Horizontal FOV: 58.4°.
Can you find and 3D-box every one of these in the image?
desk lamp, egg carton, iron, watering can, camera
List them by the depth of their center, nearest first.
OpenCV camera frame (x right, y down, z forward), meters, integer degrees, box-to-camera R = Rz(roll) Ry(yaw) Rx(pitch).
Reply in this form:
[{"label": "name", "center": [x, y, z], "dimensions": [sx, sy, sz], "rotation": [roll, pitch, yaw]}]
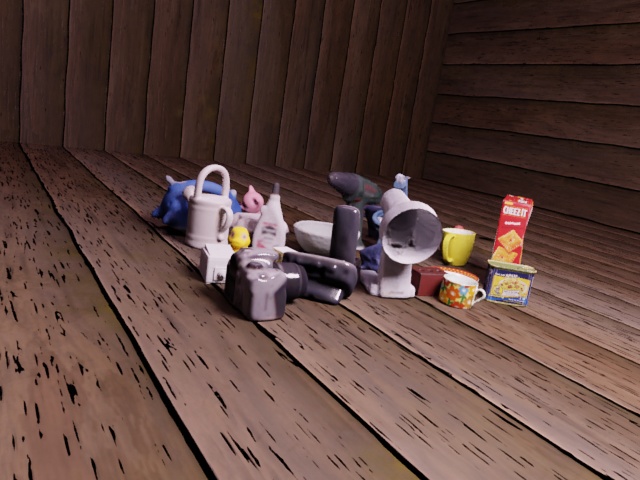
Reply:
[{"label": "camera", "center": [-0.084, 0.069, 0.998], "dimensions": [0.137, 0.101, 0.142], "rotation": [2, 14, -29]}, {"label": "desk lamp", "center": [0.155, 0.009, 1.166], "dimensions": [0.118, 0.213, 0.203], "rotation": [6, 12, -12]}, {"label": "watering can", "center": [-0.265, -0.083, 1.348], "dimensions": [0.172, 0.194, 0.101], "rotation": [13, 13, 19]}, {"label": "egg carton", "center": [-0.159, -0.027, 1.462], "dimensions": [0.151, 0.069, 0.107], "rotation": [1, 14, -30]}, {"label": "iron", "center": [-0.297, -0.092, 1.496], "dimensions": [0.259, 0.141, 0.118], "rotation": [-1, 15, -37]}]

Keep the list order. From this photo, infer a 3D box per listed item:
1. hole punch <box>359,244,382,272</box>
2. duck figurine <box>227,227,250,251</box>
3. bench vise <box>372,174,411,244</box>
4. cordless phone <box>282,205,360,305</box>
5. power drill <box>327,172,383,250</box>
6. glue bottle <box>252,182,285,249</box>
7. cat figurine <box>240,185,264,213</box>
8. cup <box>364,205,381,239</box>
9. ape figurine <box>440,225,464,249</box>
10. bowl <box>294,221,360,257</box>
[{"label": "hole punch", "center": [0.150, 0.031, 1.354], "dimensions": [0.100, 0.091, 0.109], "rotation": [16, 14, 32]}, {"label": "duck figurine", "center": [-0.174, 0.013, 1.228], "dimensions": [0.077, 0.086, 0.104], "rotation": [9, 12, 1]}, {"label": "bench vise", "center": [0.207, -0.080, 1.598], "dimensions": [0.121, 0.220, 0.207], "rotation": [9, 12, 1]}, {"label": "cordless phone", "center": [0.005, 0.018, 1.093], "dimensions": [0.147, 0.185, 0.094], "rotation": [10, 12, 8]}, {"label": "power drill", "center": [0.083, -0.077, 1.527], "dimensions": [0.075, 0.208, 0.230], "rotation": [17, 15, 34]}, {"label": "glue bottle", "center": [-0.115, -0.050, 1.353], "dimensions": [0.078, 0.173, 0.037], "rotation": [8, 12, -4]}, {"label": "cat figurine", "center": [-0.195, -0.101, 1.661], "dimensions": [0.067, 0.118, 0.128], "rotation": [8, 12, 0]}, {"label": "cup", "center": [0.166, -0.054, 1.750], "dimensions": [0.117, 0.095, 0.091], "rotation": [8, 12, 0]}, {"label": "ape figurine", "center": [0.389, 0.003, 1.644], "dimensions": [0.077, 0.092, 0.076], "rotation": [15, 14, 28]}, {"label": "bowl", "center": [0.013, 0.005, 1.419], "dimensions": [0.167, 0.075, 0.167], "rotation": [8, 12, -1]}]
